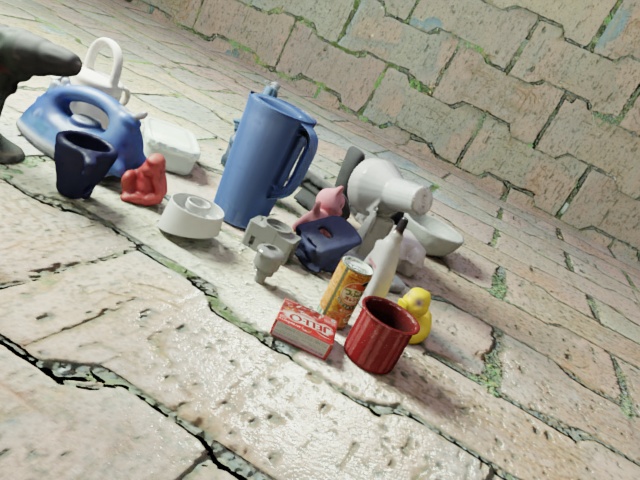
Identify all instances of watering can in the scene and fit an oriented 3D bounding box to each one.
[{"bbox_3d":[-0.452,-0.309,1.149,0.101,0.194,0.173,27,20,4],"label":"watering can"}]

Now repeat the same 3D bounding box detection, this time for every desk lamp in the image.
[{"bbox_3d":[0.128,-0.039,1.143,0.118,0.213,0.202,10,25,-37],"label":"desk lamp"}]

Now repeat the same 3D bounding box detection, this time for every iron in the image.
[{"bbox_3d":[-0.422,-0.212,1.019,0.258,0.141,0.119,28,20,7],"label":"iron"}]

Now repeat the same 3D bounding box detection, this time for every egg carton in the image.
[{"bbox_3d":[0.169,0.018,1.265,0.107,0.069,0.150,18,21,-22],"label":"egg carton"}]

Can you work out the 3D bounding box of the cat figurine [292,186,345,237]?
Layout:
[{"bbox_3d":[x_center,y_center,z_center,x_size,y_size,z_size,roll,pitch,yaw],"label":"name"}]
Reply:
[{"bbox_3d":[0.009,-0.067,1.211,0.067,0.117,0.128,31,20,15],"label":"cat figurine"}]

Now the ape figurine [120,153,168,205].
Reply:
[{"bbox_3d":[-0.293,-0.106,0.982,0.077,0.092,0.076,30,20,12],"label":"ape figurine"}]

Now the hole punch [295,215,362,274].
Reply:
[{"bbox_3d":[0.010,0.004,1.074,0.101,0.091,0.108,9,25,-38],"label":"hole punch"}]

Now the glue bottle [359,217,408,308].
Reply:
[{"bbox_3d":[0.109,0.035,0.993,0.037,0.173,0.078,14,22,-29],"label":"glue bottle"}]

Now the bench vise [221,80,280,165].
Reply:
[{"bbox_3d":[-0.149,-0.272,1.387,0.122,0.219,0.207,20,20,-16],"label":"bench vise"}]

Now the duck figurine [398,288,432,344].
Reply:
[{"bbox_3d":[0.158,0.121,0.966,0.105,0.086,0.077,6,27,-44],"label":"duck figurine"}]

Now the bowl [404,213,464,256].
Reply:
[{"bbox_3d":[0.274,-0.007,1.449,0.167,0.074,0.167,23,20,-8],"label":"bowl"}]

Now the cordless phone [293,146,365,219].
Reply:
[{"bbox_3d":[0.031,-0.147,1.342,0.147,0.185,0.094,37,23,30],"label":"cordless phone"}]

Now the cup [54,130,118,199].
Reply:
[{"bbox_3d":[-0.367,-0.105,0.883,0.092,0.095,0.117,12,24,-33],"label":"cup"}]

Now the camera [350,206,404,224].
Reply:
[{"bbox_3d":[0.161,-0.081,1.458,0.137,0.101,0.142,13,23,-31],"label":"camera"}]

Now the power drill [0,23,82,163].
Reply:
[{"bbox_3d":[-0.490,-0.233,0.889,0.229,0.208,0.076,27,20,5],"label":"power drill"}]
